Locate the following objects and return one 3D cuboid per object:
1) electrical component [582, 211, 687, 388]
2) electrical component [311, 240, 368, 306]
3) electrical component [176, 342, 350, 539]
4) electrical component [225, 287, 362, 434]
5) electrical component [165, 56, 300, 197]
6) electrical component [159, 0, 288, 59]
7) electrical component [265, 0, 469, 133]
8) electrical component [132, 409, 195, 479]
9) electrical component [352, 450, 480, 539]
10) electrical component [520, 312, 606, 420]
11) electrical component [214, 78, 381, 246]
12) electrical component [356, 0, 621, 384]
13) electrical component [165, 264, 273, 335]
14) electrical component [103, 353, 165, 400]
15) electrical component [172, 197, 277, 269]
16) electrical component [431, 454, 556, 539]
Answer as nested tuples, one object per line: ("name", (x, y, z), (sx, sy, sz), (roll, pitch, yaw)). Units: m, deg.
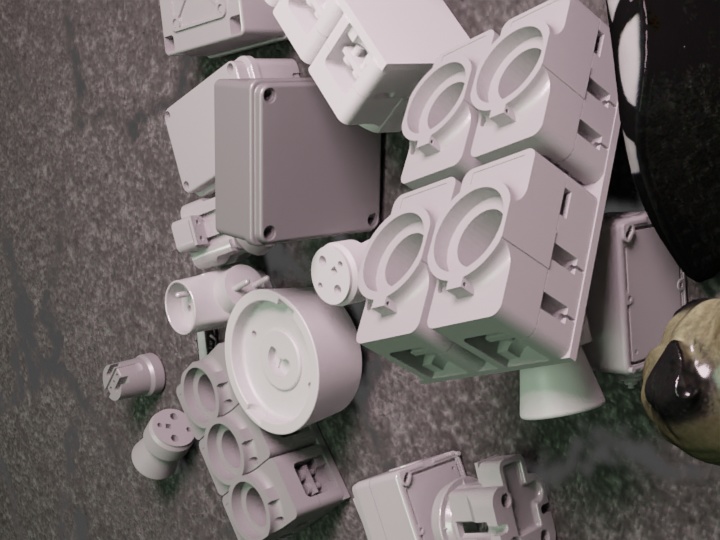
("electrical component", (0.139, 0.017, 0.593), (0.061, 0.062, 0.096), (2, 99, 48))
("electrical component", (0.000, 0.000, 0.749), (0.045, 0.055, 0.045), (13, 107, 46))
("electrical component", (-0.085, 0.139, 0.866), (0.089, 0.062, 0.150), (-44, 66, 43))
("electrical component", (-0.045, 0.064, 0.807), (0.108, 0.060, 0.108), (10, 104, 45))
("electrical component", (-0.094, -0.109, 0.830), (0.113, 0.057, 0.078), (-23, 80, 48))
("electrical component", (-0.104, -0.223, 0.819), (0.109, 0.056, 0.108), (0, 97, 48))
("electrical component", (-0.002, -0.166, 0.692), (0.061, 0.089, 0.150), (-50, 61, 41))
("electrical component", (-0.180, 0.160, 0.989), (0.045, 0.045, 0.055), (56, 133, 24))
("electrical component", (0.043, 0.180, 0.733), (0.061, 0.062, 0.096), (-28, 77, 47))
("electrical component", (0.100, 0.046, 0.559), (0.045, 0.045, 0.055), (-14, 87, 48))
("electrical component", (-0.042, -0.078, 0.741), (0.056, 0.109, 0.108), (16, 109, 48))
("electrical component", (0.068, -0.043, 0.559), (0.105, 0.060, 0.186), (-16, 50, 50))
("electrical component", (-0.101, 0.019, 0.849), (0.079, 0.077, 0.043), (-27, 77, 47))
("electrical component", (-0.213, 0.102, 1.013), (0.040, 0.046, 0.040), (12, 107, 46))
("electrical component", (-0.100, -0.034, 0.844), (0.057, 0.078, 0.058), (-18, 84, 29))
("electrical component", (0.083, 0.160, 0.688), (0.057, 0.058, 0.078), (-17, 85, 45))
